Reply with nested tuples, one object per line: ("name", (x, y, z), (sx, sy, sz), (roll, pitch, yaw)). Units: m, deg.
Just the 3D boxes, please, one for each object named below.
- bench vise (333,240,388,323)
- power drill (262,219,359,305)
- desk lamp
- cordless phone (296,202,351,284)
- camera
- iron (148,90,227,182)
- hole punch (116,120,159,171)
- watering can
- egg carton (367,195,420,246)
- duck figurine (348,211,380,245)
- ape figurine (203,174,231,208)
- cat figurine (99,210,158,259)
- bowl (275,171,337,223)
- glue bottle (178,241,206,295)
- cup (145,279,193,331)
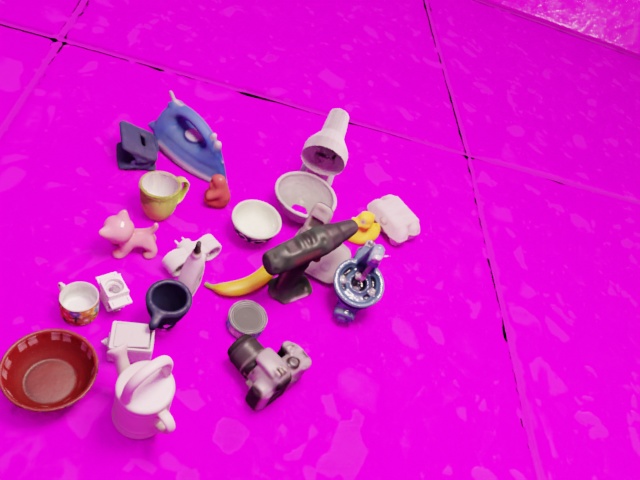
("bench vise", (0.093, 0.059, 1.322), (0.122, 0.219, 0.207), (11, 48, -15))
("power drill", (-0.035, 0.048, 1.283), (0.230, 0.208, 0.075), (-19, 61, -35))
("desk lamp", (0.013, -0.238, 1.549), (0.118, 0.213, 0.203), (21, 46, -5))
("cordless phone", (0.012, 0.005, 1.357), (0.147, 0.185, 0.094), (28, 46, 2))
("camera", (-0.109, 0.244, 1.154), (0.136, 0.100, 0.143), (45, 48, 17))
("iron", (-0.318, -0.263, 1.474), (0.258, 0.141, 0.119), (40, 47, 13))
("hole punch", (-0.452, -0.237, 1.426), (0.101, 0.091, 0.108), (-2, 52, -25))
("watering can", (-0.308, 0.256, 0.989), (0.173, 0.194, 0.101), (29, 46, 3))
("egg carton", (0.201, -0.057, 1.576), (0.107, 0.069, 0.150), (-22, 63, -37))
("duck figurine", (0.118, -0.040, 1.513), (0.105, 0.086, 0.077), (-2, 52, -25))
("ape figurine", (-0.254, -0.127, 1.418), (0.076, 0.092, 0.078), (36, 46, 9))
("cat figurine", (-0.411, -0.017, 1.234), (0.128, 0.117, 0.067), (-2, 52, -25))
("bowl", (-0.044, -0.098, 1.499), (0.168, 0.074, 0.167), (13, 47, -14))
("glue bottle", (-0.265, 0.058, 1.196), (0.037, 0.173, 0.078), (26, 46, 0))
("cup", (-0.313, 0.149, 1.150), (0.091, 0.095, 0.118), (24, 46, -3))
